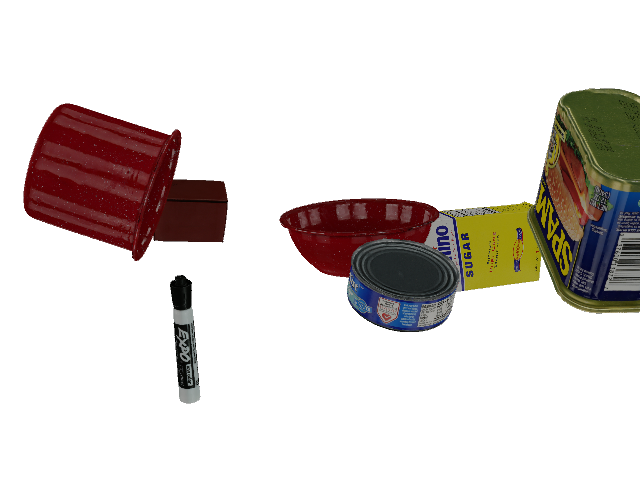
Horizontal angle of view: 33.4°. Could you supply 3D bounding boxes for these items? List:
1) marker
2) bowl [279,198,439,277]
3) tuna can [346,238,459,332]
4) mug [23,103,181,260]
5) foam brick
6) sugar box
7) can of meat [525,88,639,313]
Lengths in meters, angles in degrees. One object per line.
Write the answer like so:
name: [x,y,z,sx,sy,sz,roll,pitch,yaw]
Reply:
marker: [-0.119,0.087,0.937,0.020,0.121,0.020,-1,23,0]
bowl: [0.041,-0.001,1.079,0.162,0.055,0.162,-3,13,1]
tuna can: [0.064,0.035,0.839,0.086,0.034,0.086,6,31,-4]
mug: [-0.146,-0.046,0.728,0.081,0.093,0.117,18,20,-1]
foam brick: [-0.142,-0.033,1.161,0.078,0.051,0.053,2,27,-8]
sugar box: [0.181,0.009,1.258,0.175,0.093,0.048,-8,18,-29]
can of meat: [0.157,-0.024,0.588,0.057,0.084,0.102,0,37,-6]
